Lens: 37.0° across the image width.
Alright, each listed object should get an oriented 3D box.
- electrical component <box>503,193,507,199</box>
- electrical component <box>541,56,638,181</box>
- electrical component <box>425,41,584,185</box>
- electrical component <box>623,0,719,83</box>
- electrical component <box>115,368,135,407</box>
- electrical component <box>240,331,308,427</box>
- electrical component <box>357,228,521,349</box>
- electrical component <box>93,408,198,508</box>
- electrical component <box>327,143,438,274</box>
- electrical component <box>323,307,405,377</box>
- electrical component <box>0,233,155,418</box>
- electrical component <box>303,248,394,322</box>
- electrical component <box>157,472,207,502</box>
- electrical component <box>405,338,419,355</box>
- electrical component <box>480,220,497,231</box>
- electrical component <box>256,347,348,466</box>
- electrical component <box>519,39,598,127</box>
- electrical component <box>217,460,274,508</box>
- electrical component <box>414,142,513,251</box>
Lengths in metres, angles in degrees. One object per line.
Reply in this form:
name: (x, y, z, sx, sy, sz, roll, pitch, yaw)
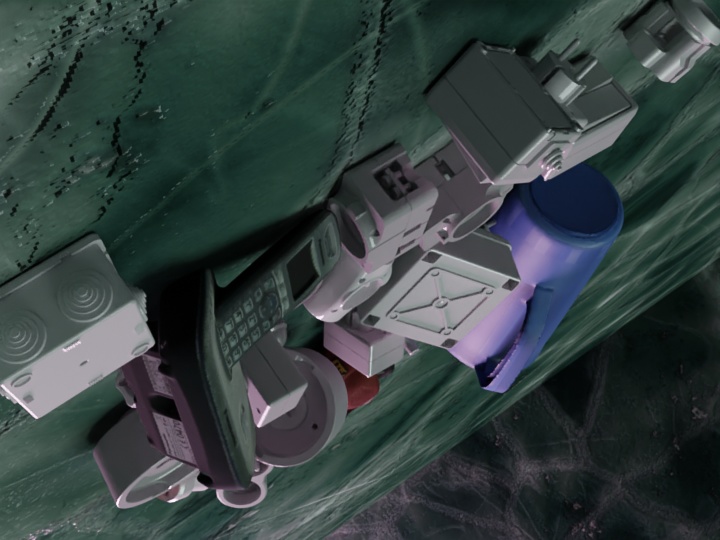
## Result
electrical component: (0.106, -0.071, 0.917, 0.040, 0.040, 0.078, -38, 165, 4)
electrical component: (0.174, -0.127, 0.862, 0.096, 0.061, 0.061, -29, 163, -27)
electrical component: (0.098, -0.097, 0.720, 0.061, 0.096, 0.062, -45, 162, 29)
electrical component: (0.255, -0.190, 0.865, 0.057, 0.058, 0.078, -42, 164, 29)
electrical component: (-0.146, 0.076, 0.792, 0.043, 0.043, 0.062, -46, 163, 29)
electrical component: (-0.098, 0.082, 0.839, 0.076, 0.083, 0.047, -28, 162, -29)
electrical component: (0.066, 0.009, 0.949, 0.109, 0.056, 0.108, 18, 131, -32)
electrical component: (-0.170, 0.142, 0.899, 0.108, 0.060, 0.108, -33, 164, -11)
electrical component: (0.013, -0.041, 0.783, 0.056, 0.050, 0.089, -31, 163, -19)
electrical component: (0.004, 0.047, 1.010, 0.047, 0.066, 0.076, -25, 132, -36)
electrical component: (-0.169, 0.035, 0.613, 0.100, 0.048, 0.099, -33, 164, -14)
electrical component: (0.000, 0.000, 0.885, 0.079, 0.044, 0.077, -16, 154, -51)
electrical component: (-0.182, 0.209, 1.096, 0.045, 0.045, 0.055, -44, 162, 25)
electrical component: (0.039, 0.061, 1.113, 0.035, 0.061, 0.035, -34, 165, -11)
electrical component: (0.098, -0.027, 1.022, 0.079, 0.043, 0.077, -27, 162, -31)
electrical component: (-0.063, 0.122, 0.995, 0.108, 0.108, 0.060, -41, 170, 16)
electrical component: (0.134, -0.129, 0.763, 0.076, 0.065, 0.047, -45, 162, 27)
electrical component: (-0.114, 0.170, 1.097, 0.052, 0.073, 0.138, 7, 127, -13)
electrical component: (0.075, -0.061, 0.851, 0.089, 0.055, 0.050, -35, 164, -5)
